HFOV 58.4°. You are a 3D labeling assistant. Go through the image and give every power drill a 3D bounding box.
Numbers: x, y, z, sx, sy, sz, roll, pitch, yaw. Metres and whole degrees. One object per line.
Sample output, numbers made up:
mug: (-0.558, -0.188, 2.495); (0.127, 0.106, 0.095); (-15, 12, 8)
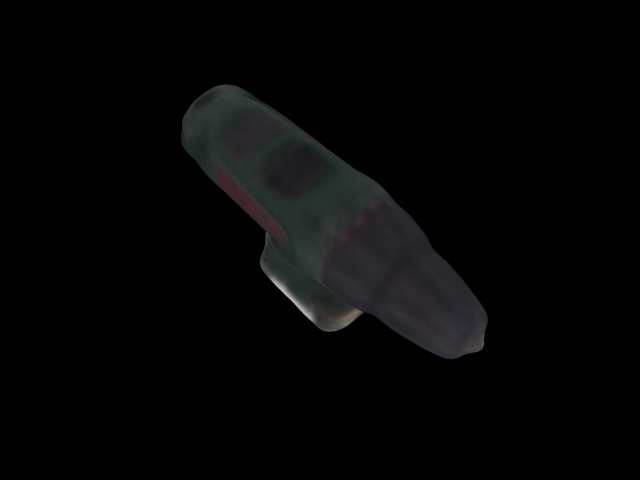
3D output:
power drill: (0.004, 0.001, 0.400); (0.229, 0.208, 0.076); (43, 78, 11)
